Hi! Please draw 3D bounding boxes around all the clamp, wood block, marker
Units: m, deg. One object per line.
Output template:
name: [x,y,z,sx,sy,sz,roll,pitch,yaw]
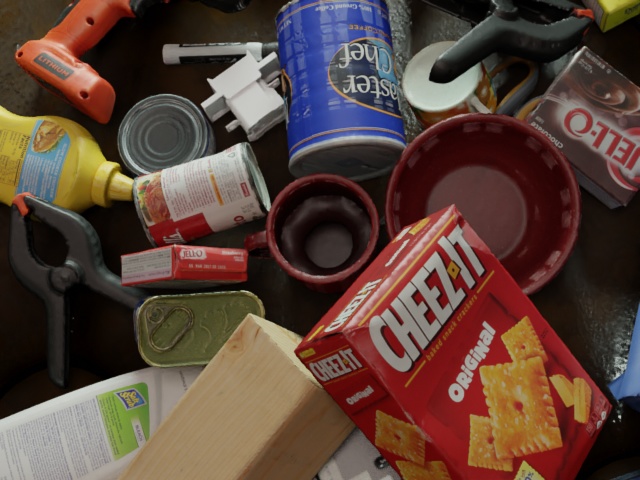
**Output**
clamp: [-0.223,0.042,0.925,0.120,0.039,0.171,-40,93,-6]
clamp: [0.147,-0.181,0.903,0.209,0.036,0.164,3,46,-22]
wood block: [-0.070,0.172,0.831,0.206,0.090,0.091,-51,53,7]
marker: [-0.085,-0.174,0.990,0.121,0.020,0.020,0,76,7]

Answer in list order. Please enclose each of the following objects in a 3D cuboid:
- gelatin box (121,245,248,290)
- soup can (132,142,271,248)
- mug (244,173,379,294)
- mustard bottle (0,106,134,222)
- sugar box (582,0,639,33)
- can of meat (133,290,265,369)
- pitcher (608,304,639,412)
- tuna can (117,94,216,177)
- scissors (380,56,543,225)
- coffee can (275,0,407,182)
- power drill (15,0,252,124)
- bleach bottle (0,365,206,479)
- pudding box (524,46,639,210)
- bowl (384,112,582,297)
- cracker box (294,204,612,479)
gelatin box: [-0.114,0.023,0.895,0.089,0.073,0.030,-11,78,50]
soup can: [-0.100,-0.037,0.913,0.102,0.068,0.068,-18,75,5]
mug: [-0.006,0.001,0.904,0.117,0.081,0.093,-9,75,4]
mustard bottle: [-0.255,-0.067,0.962,0.192,0.058,0.096,15,86,10]
sugar box: [0.252,-0.285,0.965,0.093,0.048,0.176,-28,76,-1]
can of meat: [-0.103,0.071,0.884,0.102,0.084,0.057,-3,91,-14]
pitcher: [0.328,0.030,0.832,0.149,0.145,0.243,13,75,4]
tuna can: [-0.139,-0.088,0.967,0.086,0.033,0.086,-2,76,6]
scissors: [0.145,-0.073,0.940,0.096,0.016,0.201,32,82,13]
coffee can: [0.018,-0.131,0.924,0.103,0.103,0.140,-7,75,5]
power drill: [-0.174,-0.201,0.978,0.185,0.057,0.187,30,79,26]
bleach bottle: [-0.177,0.170,0.894,0.251,0.068,0.102,-20,75,-1]
pudding box: [0.239,-0.094,0.912,0.113,0.039,0.090,38,82,2]
bowl: [0.134,-0.024,0.900,0.162,0.055,0.162,0,86,3]
cracker box: [0.108,0.105,0.796,0.213,0.072,0.164,51,51,-9]
